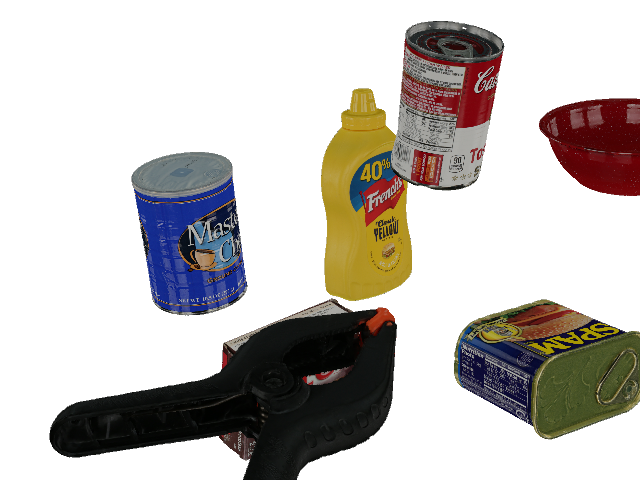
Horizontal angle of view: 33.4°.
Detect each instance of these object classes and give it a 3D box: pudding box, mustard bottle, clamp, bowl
[{"bbox_3d":[-0.023,0.104,0.815,0.113,0.090,0.039,-22,40,-39],"label":"pudding box"},{"bbox_3d":[0.043,-0.046,0.998,0.096,0.192,0.058,-20,25,-40],"label":"mustard bottle"},{"bbox_3d":[-0.019,0.083,0.475,0.171,0.039,0.120,-24,49,-30],"label":"clamp"},{"bbox_3d":[0.282,-0.083,0.979,0.162,0.055,0.162,-3,24,1],"label":"bowl"}]

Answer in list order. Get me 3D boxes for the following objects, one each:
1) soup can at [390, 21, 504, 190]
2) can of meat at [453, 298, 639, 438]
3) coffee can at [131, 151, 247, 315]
[{"bbox_3d":[0.087,-0.095,0.755,0.068,0.102,0.068,4,31,-3],"label":"soup can"},{"bbox_3d":[0.152,0.081,0.712,0.101,0.057,0.084,-12,20,-30],"label":"can of meat"},{"bbox_3d":[-0.134,-0.008,1.107,0.103,0.140,0.103,-4,26,2],"label":"coffee can"}]
